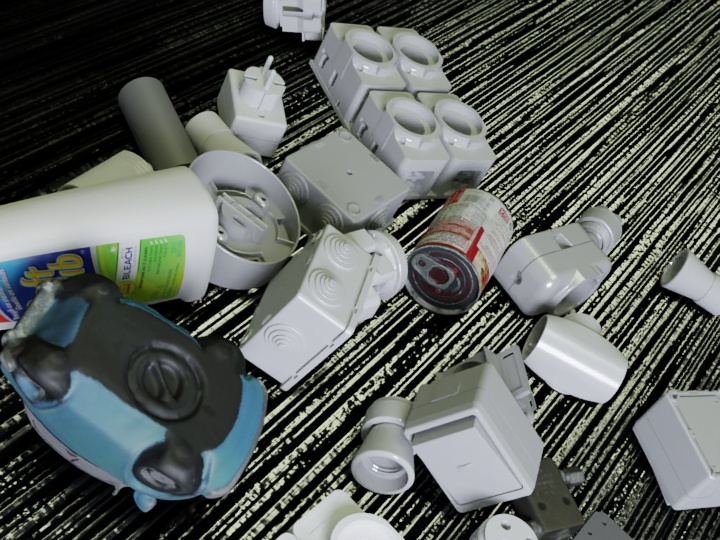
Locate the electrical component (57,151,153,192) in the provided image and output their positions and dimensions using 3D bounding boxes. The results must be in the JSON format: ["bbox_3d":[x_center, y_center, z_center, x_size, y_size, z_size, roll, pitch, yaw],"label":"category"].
[{"bbox_3d":[-0.186,-0.061,0.816,0.043,0.043,0.081,38,42,8],"label":"electrical component"}]

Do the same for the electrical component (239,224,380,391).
[{"bbox_3d":[-0.038,0.025,0.779,0.048,0.100,0.099,36,40,-14],"label":"electrical component"}]

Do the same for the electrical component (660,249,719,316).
[{"bbox_3d":[0.333,0.015,1.050,0.065,0.044,0.044,33,41,-5],"label":"electrical component"}]

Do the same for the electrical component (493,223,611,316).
[{"bbox_3d":[0.175,0.002,0.958,0.095,0.053,0.059,-15,59,-39],"label":"electrical component"}]

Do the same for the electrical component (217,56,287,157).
[{"bbox_3d":[-0.089,-0.150,0.934,0.047,0.076,0.065,8,46,-24],"label":"electrical component"}]

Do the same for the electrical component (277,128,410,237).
[{"bbox_3d":[-0.018,-0.068,0.919,0.100,0.048,0.100,43,44,12],"label":"electrical component"}]

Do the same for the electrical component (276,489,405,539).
[{"bbox_3d":[-0.035,0.208,0.629,0.089,0.061,0.150,44,43,14],"label":"electrical component"}]

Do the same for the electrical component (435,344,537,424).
[{"bbox_3d":[0.096,0.096,0.807,0.064,0.081,0.042,36,33,-41],"label":"electrical component"}]

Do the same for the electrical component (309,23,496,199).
[{"bbox_3d":[0.041,-0.156,1.028,0.105,0.060,0.186,-4,52,-33],"label":"electrical component"}]

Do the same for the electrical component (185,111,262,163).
[{"bbox_3d":[-0.118,-0.101,0.898,0.044,0.044,0.065,-16,55,-40],"label":"electrical component"}]

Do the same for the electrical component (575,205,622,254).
[{"bbox_3d":[0.222,-0.032,1.027,0.043,0.043,0.062,39,43,9],"label":"electrical component"}]

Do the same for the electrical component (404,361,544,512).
[{"bbox_3d":[0.082,0.124,0.745,0.096,0.062,0.061,56,31,-19],"label":"electrical component"}]

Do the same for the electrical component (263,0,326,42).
[{"bbox_3d":[-0.064,-0.268,1.069,0.057,0.078,0.058,4,44,2],"label":"electrical component"}]

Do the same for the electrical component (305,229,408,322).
[{"bbox_3d":[0.000,0.000,0.856,0.057,0.058,0.078,-17,60,-37],"label":"electrical component"}]

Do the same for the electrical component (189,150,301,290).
[{"bbox_3d":[-0.095,-0.036,0.829,0.099,0.064,0.099,16,44,-16],"label":"electrical component"}]

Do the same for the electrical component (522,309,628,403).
[{"bbox_3d":[0.183,0.063,0.910,0.077,0.044,0.079,28,41,-3],"label":"electrical component"}]

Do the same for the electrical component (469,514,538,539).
[{"bbox_3d":[0.089,0.195,0.720,0.045,0.055,0.045,16,43,-16],"label":"electrical component"}]

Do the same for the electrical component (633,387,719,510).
[{"bbox_3d":[0.268,0.141,0.872,0.062,0.061,0.096,2,49,-29],"label":"electrical component"}]

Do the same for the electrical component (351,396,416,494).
[{"bbox_3d":[0.021,0.123,0.757,0.045,0.045,0.055,26,41,-6],"label":"electrical component"}]
